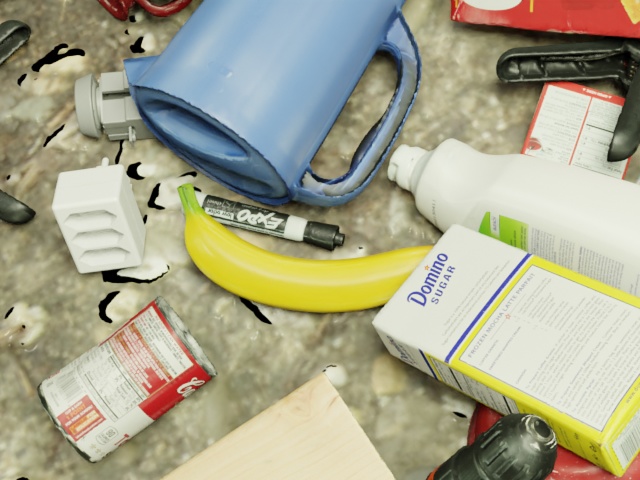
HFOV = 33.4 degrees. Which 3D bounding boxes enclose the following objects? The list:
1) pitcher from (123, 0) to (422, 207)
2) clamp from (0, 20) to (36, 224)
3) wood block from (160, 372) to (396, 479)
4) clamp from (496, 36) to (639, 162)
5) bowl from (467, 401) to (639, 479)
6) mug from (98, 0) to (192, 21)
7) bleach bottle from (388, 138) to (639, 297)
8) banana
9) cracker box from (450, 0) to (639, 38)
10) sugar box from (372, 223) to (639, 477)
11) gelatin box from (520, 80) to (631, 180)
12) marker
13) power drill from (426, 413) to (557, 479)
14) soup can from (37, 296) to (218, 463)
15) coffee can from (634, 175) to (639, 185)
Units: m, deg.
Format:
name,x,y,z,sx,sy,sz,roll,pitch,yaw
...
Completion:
name,x,y,z,sx,sy,sz,roll,pitch,yaw
pitcher,-0.007,-0.149,0.758,0.145,0.149,0.242,17,68,47
clamp,-0.312,-0.089,0.816,0.210,0.036,0.164,-1,72,7
wood block,-0.056,0.183,0.675,0.206,0.090,0.091,-33,72,-5
clamp,0.221,-0.113,0.734,0.171,0.039,0.120,-22,56,-16
bowl,0.162,0.112,0.657,0.162,0.055,0.162,-14,50,17
mug,-0.138,-0.220,0.811,0.081,0.093,0.117,-40,76,-12
bleach bottle,0.153,-0.012,0.689,0.251,0.102,0.068,26,59,29
banana,-0.012,0.017,0.739,0.198,0.037,0.070,14,109,5
cracker box,0.195,-0.222,0.707,0.214,0.164,0.072,10,32,25
sugar box,0.127,0.060,0.646,0.176,0.048,0.093,25,66,43
gelatin box,0.182,-0.063,0.754,0.073,0.030,0.089,19,74,12
marker,-0.041,-0.014,0.771,0.121,0.020,0.020,14,75,11
power drill,0.128,0.206,0.617,0.188,0.185,0.057,45,42,13
soup can,-0.130,0.094,0.722,0.102,0.068,0.068,-36,72,-5
coffee can,0.283,-0.021,0.691,0.140,0.103,0.102,36,80,15
